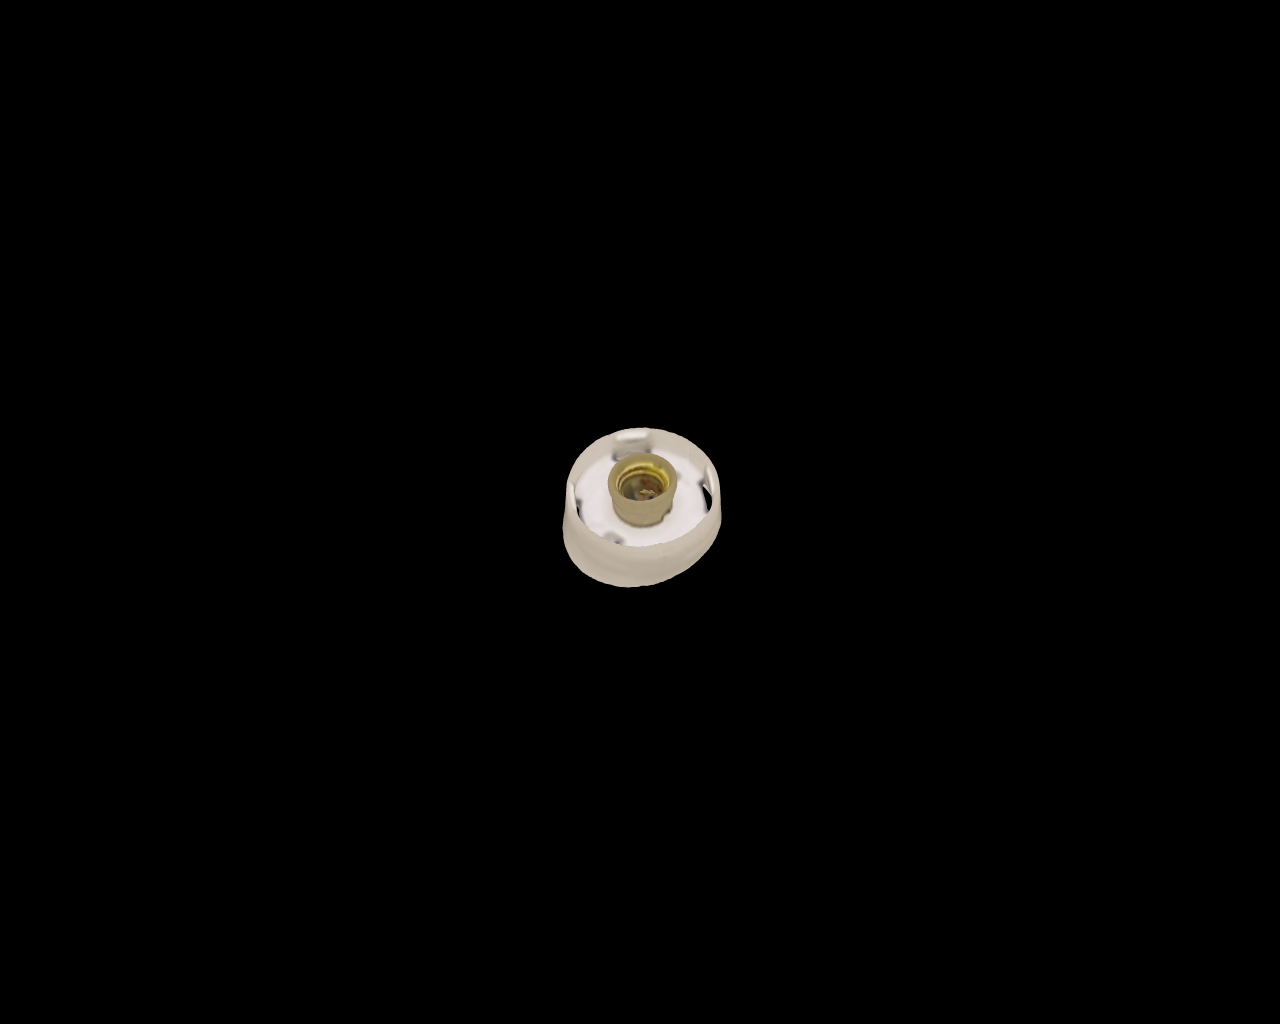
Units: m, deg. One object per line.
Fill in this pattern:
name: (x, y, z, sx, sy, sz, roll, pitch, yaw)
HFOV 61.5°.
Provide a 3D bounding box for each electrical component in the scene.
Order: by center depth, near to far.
electrical component: (0.001, -0.003, 0.650, 0.099, 0.099, 0.064, 0, -36, 0)
